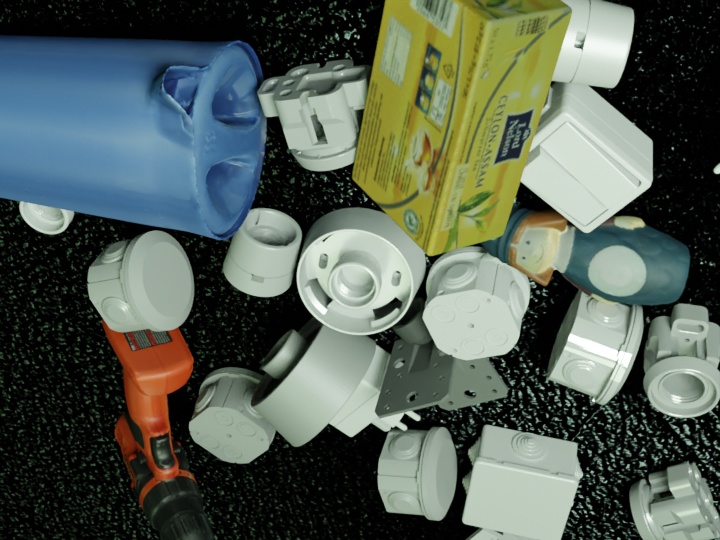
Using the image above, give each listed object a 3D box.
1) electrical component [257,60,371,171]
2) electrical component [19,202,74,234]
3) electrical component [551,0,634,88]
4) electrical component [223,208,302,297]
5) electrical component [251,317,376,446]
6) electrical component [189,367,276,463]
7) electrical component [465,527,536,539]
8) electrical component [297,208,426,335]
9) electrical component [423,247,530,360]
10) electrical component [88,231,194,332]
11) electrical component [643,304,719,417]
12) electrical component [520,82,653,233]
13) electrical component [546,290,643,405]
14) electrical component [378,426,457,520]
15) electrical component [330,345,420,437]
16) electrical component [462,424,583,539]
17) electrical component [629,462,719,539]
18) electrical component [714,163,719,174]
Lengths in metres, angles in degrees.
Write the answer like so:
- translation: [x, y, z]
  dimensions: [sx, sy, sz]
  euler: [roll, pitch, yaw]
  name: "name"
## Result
- translation: [-0.024, -0.105, 0.739]
  dimensions: [0.078, 0.058, 0.057]
  euler: [-4, 125, 18]
  name: "electrical component"
- translation: [-0.239, -0.057, 0.845]
  dimensions: [0.040, 0.046, 0.040]
  euler: [8, 131, 9]
  name: "electrical component"
- translation: [0.140, -0.141, 0.666]
  dimensions: [0.047, 0.055, 0.055]
  euler: [11, 131, 1]
  name: "electrical component"
- translation: [-0.074, -0.015, 0.832]
  dimensions: [0.055, 0.055, 0.047]
  euler: [19, 128, -1]
  name: "electrical component"
- translation: [-0.044, 0.082, 0.872]
  dimensions: [0.060, 0.108, 0.108]
  euler: [39, 129, -10]
  name: "electrical component"
- translation: [-0.110, 0.130, 0.965]
  dimensions: [0.080, 0.051, 0.080]
  euler: [8, 131, 9]
  name: "electrical component"
- translation: [0.138, 0.254, 0.994]
  dimensions: [0.081, 0.063, 0.042]
  euler: [30, 131, -11]
  name: "electrical component"
- translation: [0.000, 0.000, 0.833]
  dimensions: [0.099, 0.064, 0.099]
  euler: [4, 117, 9]
  name: "electrical component"
- translation: [0.088, 0.026, 0.823]
  dimensions: [0.080, 0.051, 0.080]
  euler: [8, 131, 9]
  name: "electrical component"
- translation: [-0.175, 0.011, 0.864]
  dimensions: [0.051, 0.080, 0.080]
  euler: [-9, 126, 28]
  name: "electrical component"
- translation: [0.245, 0.074, 0.817]
  dimensions: [0.058, 0.057, 0.078]
  euler: [8, 131, 9]
  name: "electrical component"
- translation: [0.140, -0.079, 0.713]
  dimensions: [0.096, 0.061, 0.062]
  euler: [36, 129, -16]
  name: "electrical component"
- translation: [0.177, 0.056, 0.807]
  dimensions: [0.051, 0.080, 0.080]
  euler: [21, 132, 4]
  name: "electrical component"
- translation: [0.052, 0.177, 0.943]
  dimensions: [0.051, 0.080, 0.080]
  euler: [0, 129, 22]
  name: "electrical component"
- translation: [0.016, 0.112, 0.918]
  dimensions: [0.077, 0.047, 0.066]
  euler: [35, 129, -15]
  name: "electrical component"
- translation: [0.141, 0.187, 0.946]
  dimensions: [0.100, 0.048, 0.099]
  euler: [11, 131, 6]
  name: "electrical component"
- translation: [0.268, 0.203, 0.921]
  dimensions: [0.057, 0.058, 0.078]
  euler: [-21, 121, 26]
  name: "electrical component"
- translation: [0.260, -0.083, 0.686]
  dimensions: [0.066, 0.047, 0.076]
  euler: [29, 131, -10]
  name: "electrical component"
